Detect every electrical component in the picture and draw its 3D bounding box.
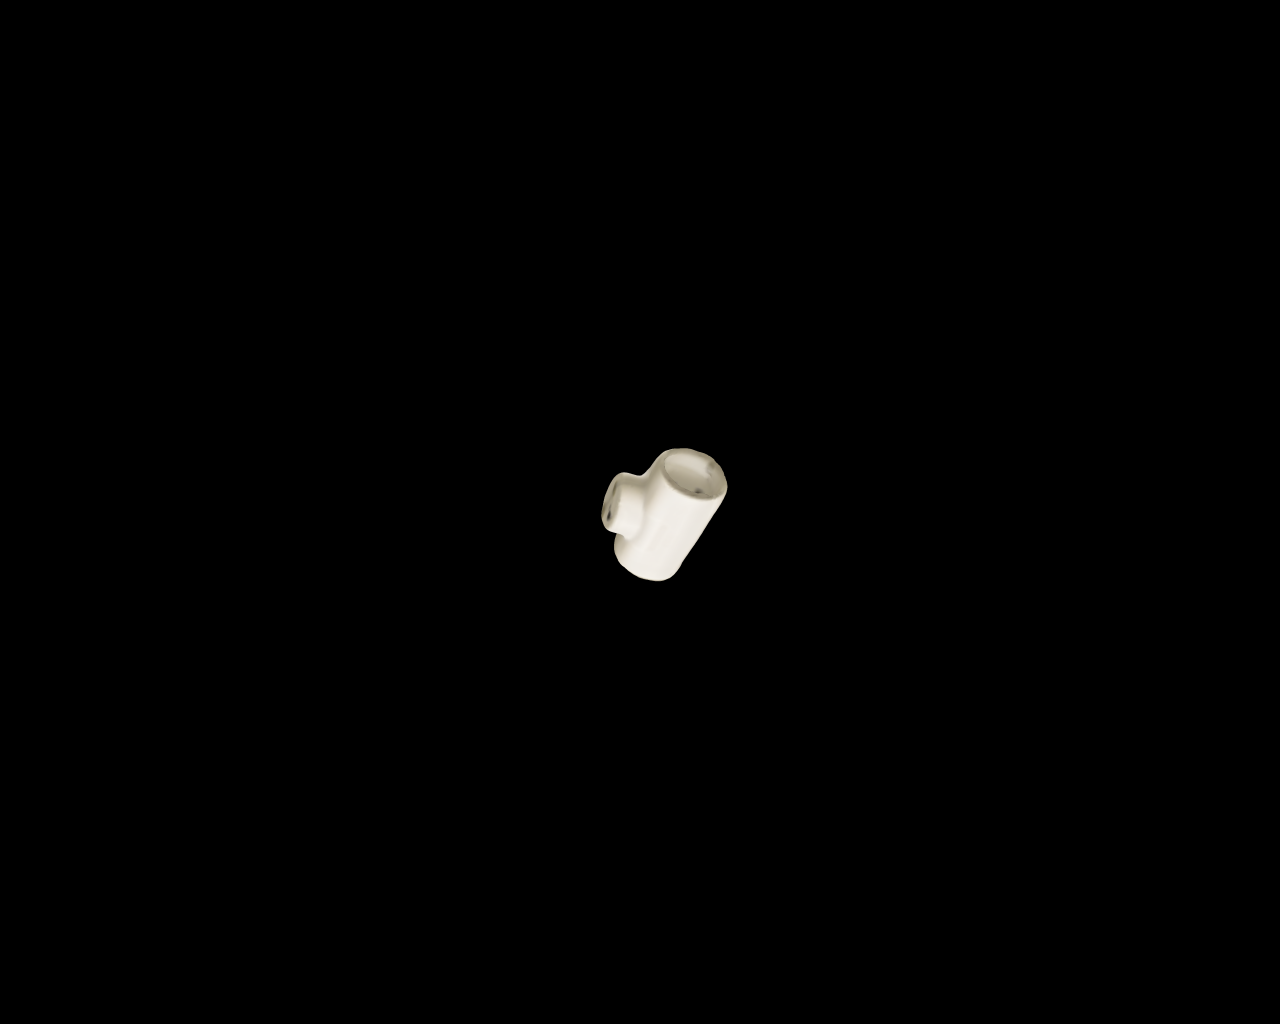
[{"bbox_3d":[0.001,-0.003,0.650,0.079,0.043,0.077,15,-46,-15],"label":"electrical component"}]
